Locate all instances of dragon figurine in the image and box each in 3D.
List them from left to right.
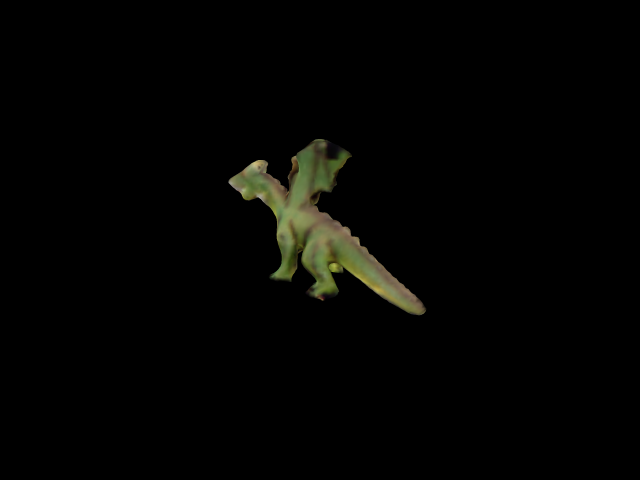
[{"bbox_3d":[0.003,-0.043,0.850,0.412,0.239,0.123,15,24,36],"label":"dragon figurine"}]
